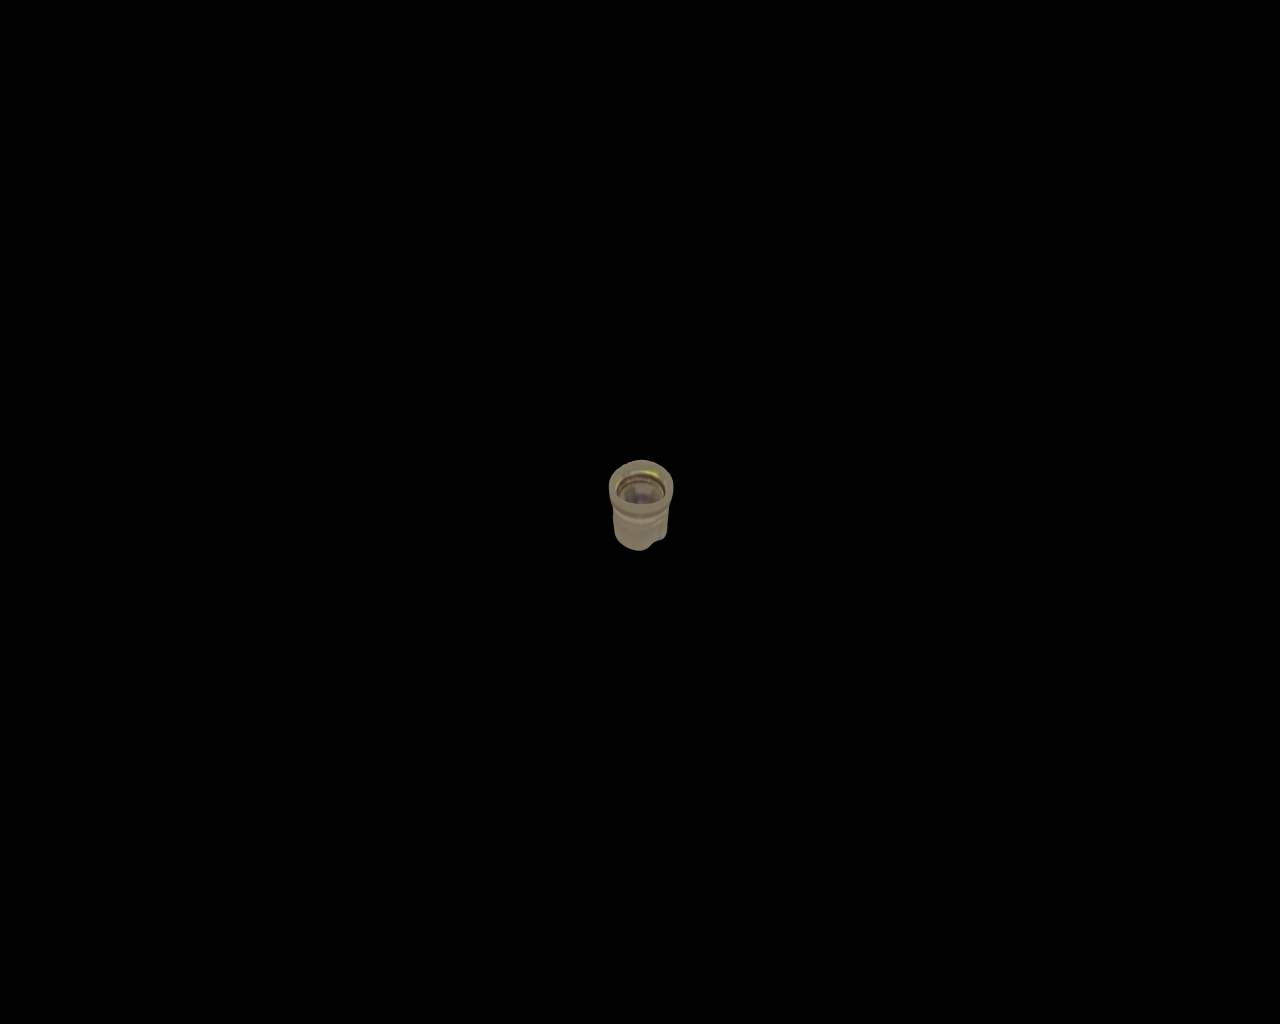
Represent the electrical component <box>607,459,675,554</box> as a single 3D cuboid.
[{"bbox_3d":[0.001,-0.003,0.650,0.040,0.040,0.046,0,-43,0],"label":"electrical component"}]
